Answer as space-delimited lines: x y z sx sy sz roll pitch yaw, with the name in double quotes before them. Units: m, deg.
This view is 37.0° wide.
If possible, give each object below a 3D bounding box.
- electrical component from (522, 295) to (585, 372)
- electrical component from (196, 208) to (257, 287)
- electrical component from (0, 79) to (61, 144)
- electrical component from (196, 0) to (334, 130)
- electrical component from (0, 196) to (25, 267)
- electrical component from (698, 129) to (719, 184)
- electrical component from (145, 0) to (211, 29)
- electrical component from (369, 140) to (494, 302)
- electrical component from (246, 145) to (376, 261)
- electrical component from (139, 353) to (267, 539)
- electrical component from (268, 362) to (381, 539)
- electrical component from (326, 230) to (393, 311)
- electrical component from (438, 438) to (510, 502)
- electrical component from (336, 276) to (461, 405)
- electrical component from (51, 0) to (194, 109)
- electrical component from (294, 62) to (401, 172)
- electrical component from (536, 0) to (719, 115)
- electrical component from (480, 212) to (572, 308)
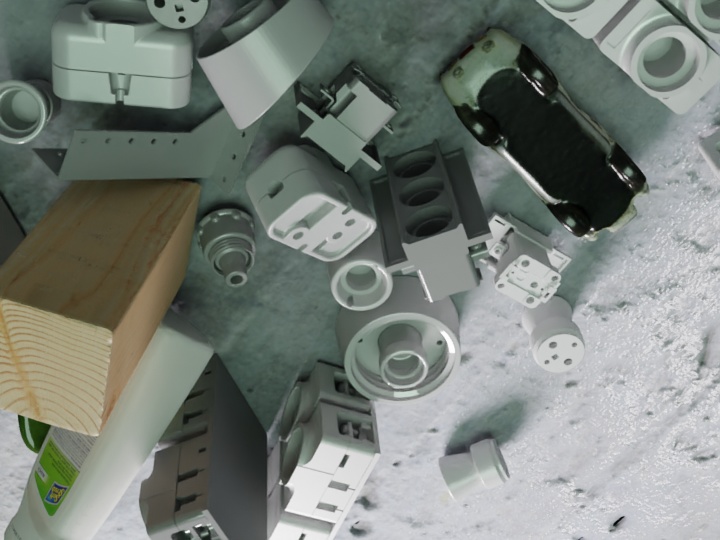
"electrical component" 0.166 0.055 0.921 0.045 0.055 0.045 -2 123 -3
"electrical component" -0.102 -0.014 0.846 0.048 0.062 0.048 -10 138 -10
"electrical component" -0.238 -0.116 0.768 0.044 0.065 0.044 0 105 -1
"electrical component" -0.063 -0.151 0.743 0.099 0.099 0.064 -30 115 14
"electrical component" -0.302 -0.016 0.804 0.056 0.108 0.108 -16 123 9
"electrical component" 0.313 -0.073 0.850 0.050 0.055 0.089 -33 120 16
"electrical component" -0.123 -0.194 0.734 0.045 0.055 0.045 -2 125 -3
"electrical component" 0.055 -0.037 0.812 0.079 0.121 0.063 -19 125 7
"electrical component" -0.039 -0.053 0.817 0.054 0.059 0.095 -39 149 18
"electrical component" -0.127 0.174 0.896 0.060 0.186 0.105 -21 123 9
"electrical component" -0.050 0.186 0.959 0.060 0.105 0.186 18 120 -16
"electrical component" 0.000 0.000 0.876 0.055 0.047 0.055 -2 123 -3
"electrical component" 0.107 0.187 1.010 0.055 0.045 0.045 -24 122 10
"electrical component" 0.035 0.066 0.915 0.108 0.060 0.108 -2 123 -3
"electrical component" -0.166 -0.154 0.757 0.095 0.053 0.059 4 123 -7
"electrical component" -0.008 -0.117 0.803 0.081 0.042 0.064 36 110 -25
"electrical component" 0.194 -0.204 0.751 0.186 0.060 0.105 32 115 -23
"electrical component" 0.131 -0.006 0.874 0.081 0.063 0.042 28 116 -20
